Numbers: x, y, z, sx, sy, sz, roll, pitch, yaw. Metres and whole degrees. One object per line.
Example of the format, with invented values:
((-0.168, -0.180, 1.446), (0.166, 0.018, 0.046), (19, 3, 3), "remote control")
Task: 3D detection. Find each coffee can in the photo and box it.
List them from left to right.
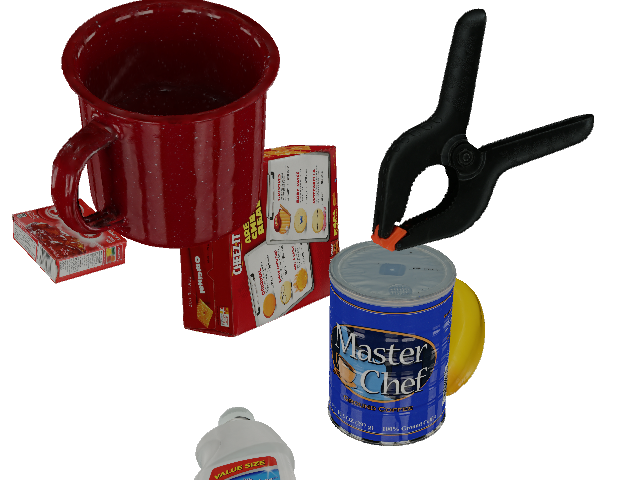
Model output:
((0.057, 0.084, 0.890), (0.103, 0.140, 0.103), (0, 27, 0), "coffee can")

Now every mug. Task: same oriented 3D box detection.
((-0.073, -0.044, 0.478), (0.093, 0.081, 0.117), (27, 49, 21), "mug")

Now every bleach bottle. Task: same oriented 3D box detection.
((-0.062, 0.209, 0.771), (0.102, 0.068, 0.251), (-5, 29, -5), "bleach bottle")

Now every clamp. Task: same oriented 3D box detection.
((0.105, -0.056, 0.728), (0.120, 0.171, 0.039), (32, 4, -6), "clamp")

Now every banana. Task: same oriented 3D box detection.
((0.135, 0.087, 1.093), (0.070, 0.037, 0.198), (-28, 29, 9), "banana")

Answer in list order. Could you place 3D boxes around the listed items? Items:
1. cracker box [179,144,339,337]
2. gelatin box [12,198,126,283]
((-0.059, -0.008, 1.095), (0.072, 0.164, 0.213), (4, 12, 30), "cracker box")
((-0.235, -0.002, 0.995), (0.073, 0.030, 0.089), (-17, 40, -36), "gelatin box")
